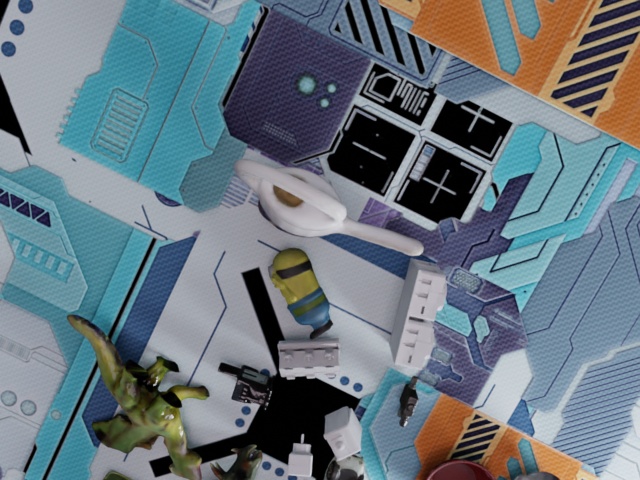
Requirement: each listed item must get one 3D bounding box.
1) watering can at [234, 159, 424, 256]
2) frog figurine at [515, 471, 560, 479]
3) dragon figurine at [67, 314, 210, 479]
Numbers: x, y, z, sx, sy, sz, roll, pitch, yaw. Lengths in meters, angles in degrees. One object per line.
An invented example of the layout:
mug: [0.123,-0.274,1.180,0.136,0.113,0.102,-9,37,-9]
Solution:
watering can: [0.003,-0.047,0.926,0.347,0.223,0.105,27,82,-3]
frog figurine: [0.434,0.549,1.059,0.157,0.125,0.136,-28,108,42]
dragon figurine: [-0.389,0.345,1.052,0.410,0.123,0.240,38,106,-2]
